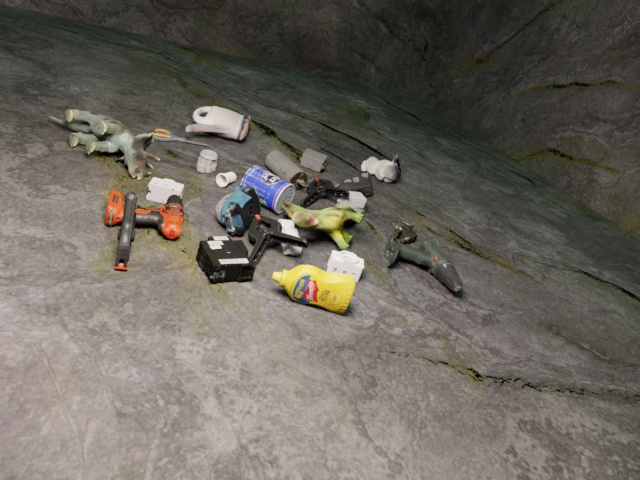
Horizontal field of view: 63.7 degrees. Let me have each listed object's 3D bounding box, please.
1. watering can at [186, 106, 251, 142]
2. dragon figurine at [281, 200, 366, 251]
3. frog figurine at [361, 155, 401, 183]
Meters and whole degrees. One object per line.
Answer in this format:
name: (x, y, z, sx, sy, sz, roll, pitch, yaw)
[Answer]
watering can: (-0.380, -0.436, 1.961, 0.224, 0.102, 0.355, 16, 27, -7)
dragon figurine: (0.005, -0.078, 1.545, 0.243, 0.121, 0.413, 23, 11, 0)
frog figurine: (0.252, -0.290, 2.135, 0.159, 0.120, 0.140, -12, 31, 17)
